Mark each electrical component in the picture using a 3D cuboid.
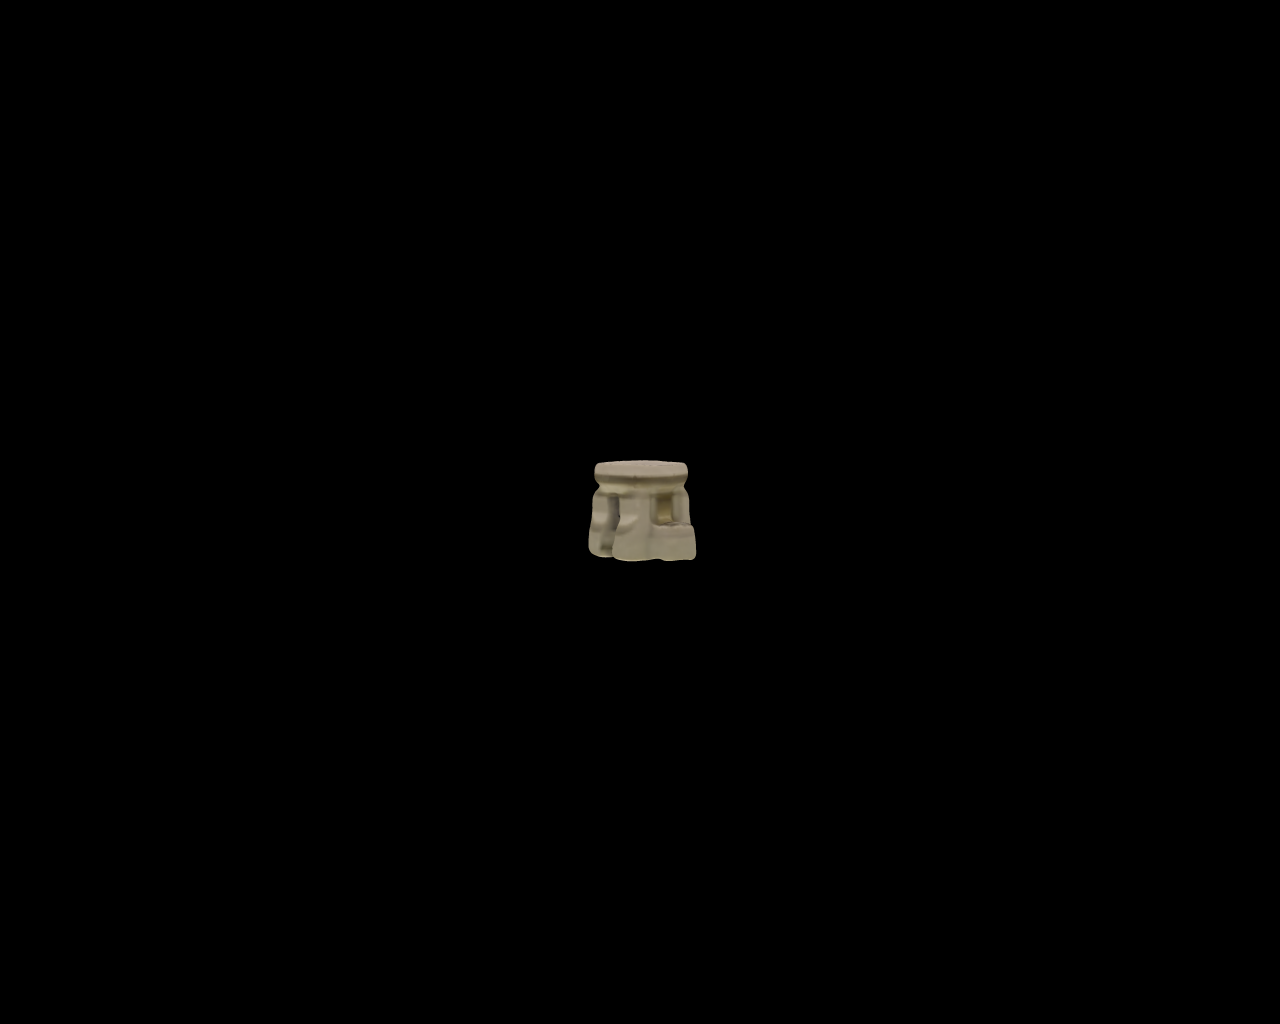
[{"bbox_3d":[0.001,-0.003,0.650,0.058,0.057,0.078,-4,6,-39],"label":"electrical component"}]
